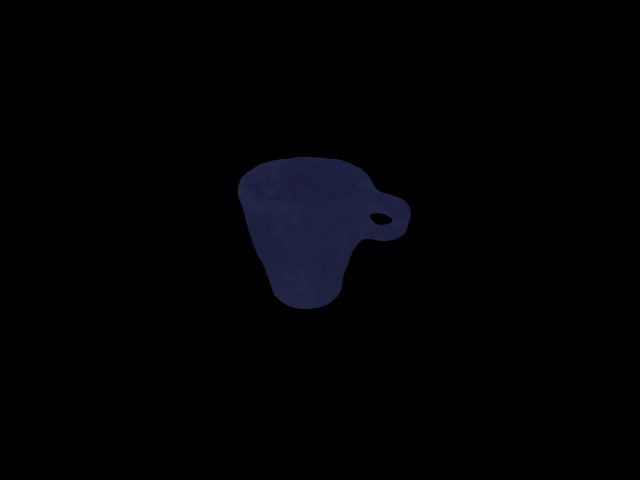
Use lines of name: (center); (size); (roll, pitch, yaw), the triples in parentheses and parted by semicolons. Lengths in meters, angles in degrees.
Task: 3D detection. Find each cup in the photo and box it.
cup: (0.004, 0.001, 0.400); (0.117, 0.095, 0.092); (11, 32, 18)
